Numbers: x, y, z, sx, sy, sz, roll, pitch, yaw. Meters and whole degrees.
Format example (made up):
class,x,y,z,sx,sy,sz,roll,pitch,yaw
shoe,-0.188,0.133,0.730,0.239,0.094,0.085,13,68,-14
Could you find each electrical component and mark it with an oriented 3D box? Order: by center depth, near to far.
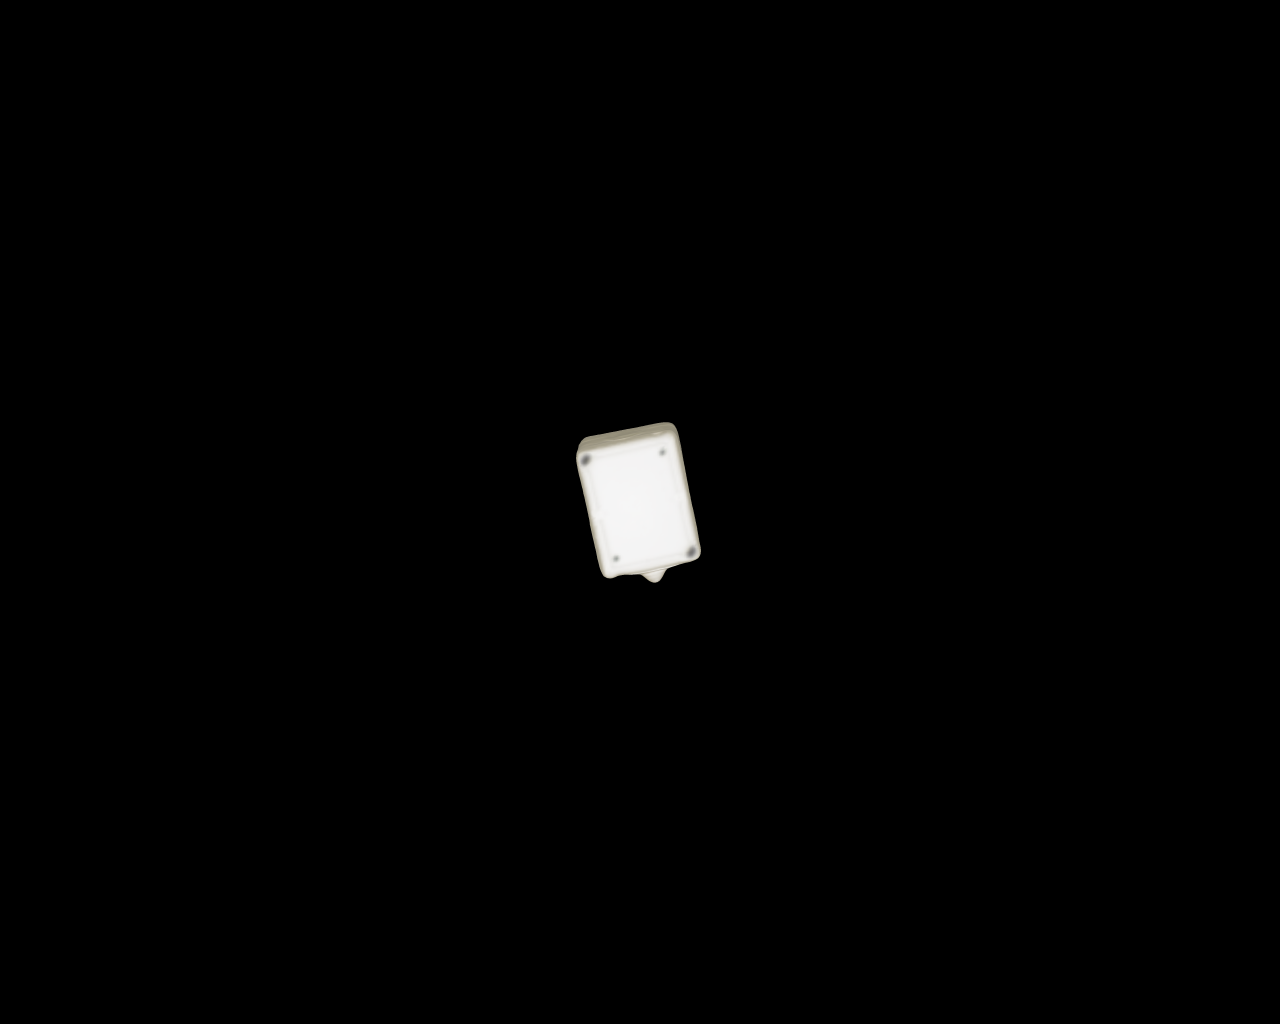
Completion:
class,x,y,z,sx,sy,sz,roll,pitch,yaw
electrical component,0.001,-0.003,0.650,0.062,0.096,0.061,-11,11,2
